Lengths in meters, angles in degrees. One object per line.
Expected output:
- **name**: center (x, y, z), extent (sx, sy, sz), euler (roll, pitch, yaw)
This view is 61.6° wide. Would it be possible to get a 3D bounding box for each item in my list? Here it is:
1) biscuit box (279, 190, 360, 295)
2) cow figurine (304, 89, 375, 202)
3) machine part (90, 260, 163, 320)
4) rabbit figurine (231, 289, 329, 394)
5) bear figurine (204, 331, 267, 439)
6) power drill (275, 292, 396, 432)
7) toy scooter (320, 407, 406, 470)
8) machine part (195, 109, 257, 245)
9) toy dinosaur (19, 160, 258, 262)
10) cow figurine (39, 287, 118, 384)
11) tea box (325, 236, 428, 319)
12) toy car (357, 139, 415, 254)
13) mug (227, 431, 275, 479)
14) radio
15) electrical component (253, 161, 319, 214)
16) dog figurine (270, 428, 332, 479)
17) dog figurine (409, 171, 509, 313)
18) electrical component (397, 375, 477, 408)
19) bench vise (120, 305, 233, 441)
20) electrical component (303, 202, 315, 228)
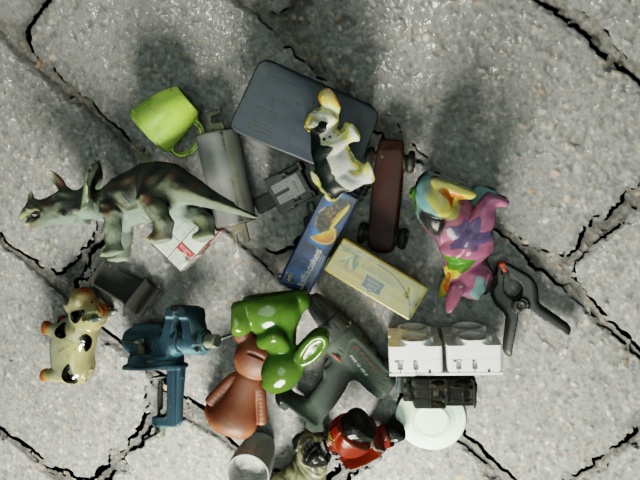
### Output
- **biscuit box**: center (-0.002, -0.003, 0.947), extent (0.063, 0.059, 0.202), euler (27, 105, -1)
- **cow figurine**: center (0.016, -0.150, 0.857), extent (0.098, 0.068, 0.167), euler (-25, 100, 2)
- **machine part**: center (-0.380, 0.094, 1.033), extent (0.139, 0.039, 0.084), euler (29, 69, 9)
- **rabbit figurine**: center (-0.063, 0.174, 0.927), extent (0.159, 0.121, 0.170), euler (-9, 91, 1)
- **bear figurine**: center (-0.141, 0.265, 1.014), extent (0.120, 0.132, 0.195), euler (18, 80, -5)
- **power drill**: center (0.009, 0.238, 1.002), extent (0.232, 0.086, 0.207), euler (40, 93, -3)
- **toy scooter**: center (0.063, 0.370, 0.981), extent (0.135, 0.183, 0.075), euler (-39, 48, 22)
- **machine part**: center (-0.169, -0.111, 0.967), extent (0.079, 0.079, 0.243), euler (-12, 98, 9)
- **toy dinosaur**: center (-0.308, -0.073, 0.948), extent (0.405, 0.131, 0.192), euler (-13, 84, 10)
- **cow figurine**: center (-0.469, 0.187, 1.046), extent (0.127, 0.085, 0.194), euler (9, 97, 12)
- **tea box**: center (0.096, 0.063, 0.945), extent (0.170, 0.098, 0.068), euler (30, 92, 3)
- **toy car**: center (0.118, -0.075, 0.948), extent (0.089, 0.053, 0.202), euler (7, 103, 17)
- **mug**: center (-0.125, 0.426, 1.027), extent (0.081, 0.107, 0.109), euler (15, 105, 7)
- **radio**: center (-0.024, -0.204, 0.914), extent (0.229, 0.073, 0.131), euler (21, 100, -11)
- **electrical component**: center (-0.070, -0.087, 0.973), extent (0.119, 0.048, 0.074), euler (-24, 94, 8)
- **dog figurine**: center (-0.058, 0.453, 1.038), extent (0.172, 0.121, 0.190), euler (-1, 85, 3)
- **dog figurine**: center (0.225, 0.008, 0.918), extent (0.192, 0.108, 0.219), euler (14, 103, -6)
- **electrical component**: center (0.204, 0.250, 0.955), extent (0.134, 0.115, 0.058), euler (-1, 97, 6)
- **bench vise**: center (-0.276, 0.243, 1.002), extent (0.224, 0.128, 0.240), euler (-3, 81, 15)
- **electrical component**: center (0.003, -0.025, 0.985), extent (0.063, 0.021, 0.094), euler (-5, 98, 7)
